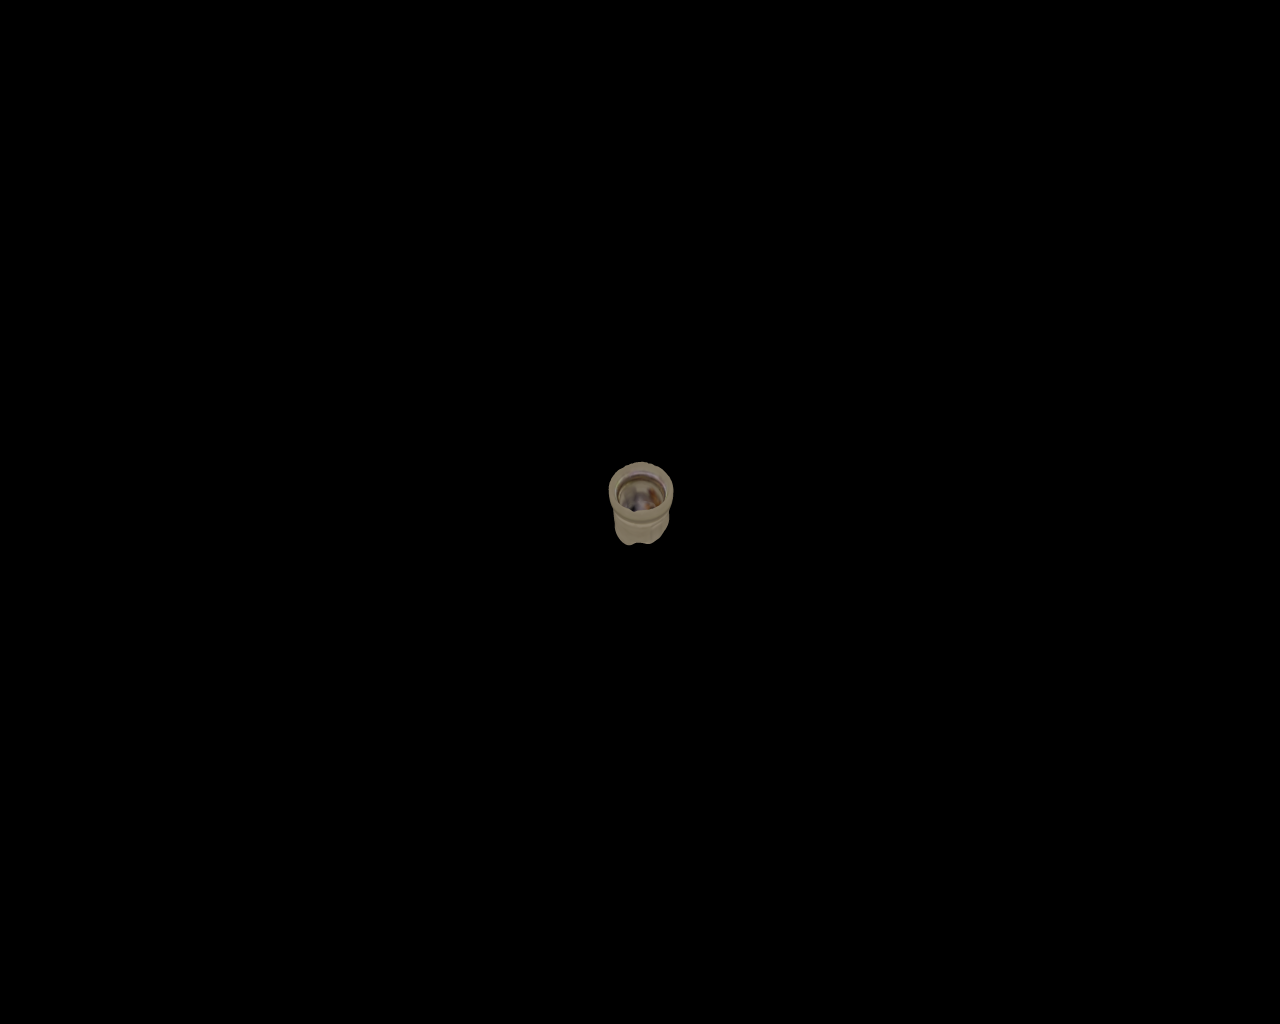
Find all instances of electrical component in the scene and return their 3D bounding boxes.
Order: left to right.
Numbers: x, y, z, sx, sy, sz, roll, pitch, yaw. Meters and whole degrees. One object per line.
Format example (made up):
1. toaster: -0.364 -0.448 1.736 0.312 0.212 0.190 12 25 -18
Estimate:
1. electrical component: 0.001 -0.003 0.650 0.040 0.040 0.046 0 -35 0
